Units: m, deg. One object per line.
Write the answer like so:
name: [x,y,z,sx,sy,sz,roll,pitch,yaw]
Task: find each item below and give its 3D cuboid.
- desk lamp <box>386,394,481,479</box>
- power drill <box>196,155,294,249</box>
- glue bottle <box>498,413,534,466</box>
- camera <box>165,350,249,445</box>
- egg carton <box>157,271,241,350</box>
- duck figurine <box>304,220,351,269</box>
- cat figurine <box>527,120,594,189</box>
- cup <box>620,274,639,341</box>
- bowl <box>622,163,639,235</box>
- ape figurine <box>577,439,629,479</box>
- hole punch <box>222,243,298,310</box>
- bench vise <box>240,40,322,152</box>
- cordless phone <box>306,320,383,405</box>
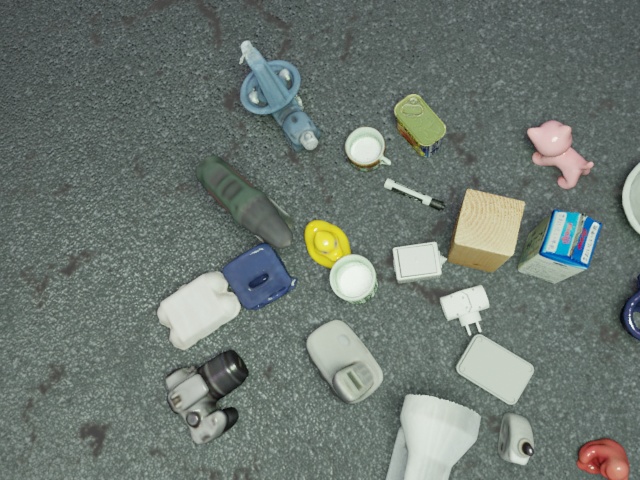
desk lamp: [0.172,0.346,0.909,0.117,0.214,0.203,14,82,11]
power drill: [-0.116,-0.053,1.025,0.229,0.208,0.075,41,88,13]
glue bottle: [0.317,0.324,0.912,0.037,0.173,0.078,12,82,11]
camera: [-0.194,0.274,1.034,0.137,0.101,0.143,-35,77,1]
egg carton: [-0.229,0.131,1.081,0.150,0.069,0.107,-34,77,1]
duck figurine: [0.010,0.004,1.060,0.077,0.086,0.104,-39,77,0]
cat figurine: [0.426,-0.161,1.011,0.127,0.118,0.067,43,88,13]
cup: [0.539,0.117,0.957,0.091,0.095,0.118,-9,79,7]
bowl: [0.600,-0.063,0.990,0.167,0.075,0.167,-1,80,8]
ape figurine: [0.467,0.363,0.925,0.076,0.092,0.077,-40,77,0]
hole punch: [-0.110,0.069,1.063,0.108,0.091,0.101,-32,77,2]
bench vise: [-0.068,-0.270,1.051,0.207,0.220,0.121,36,87,13]
cordless phone: [0.034,0.209,0.969,0.094,0.185,0.147,-41,77,0]
